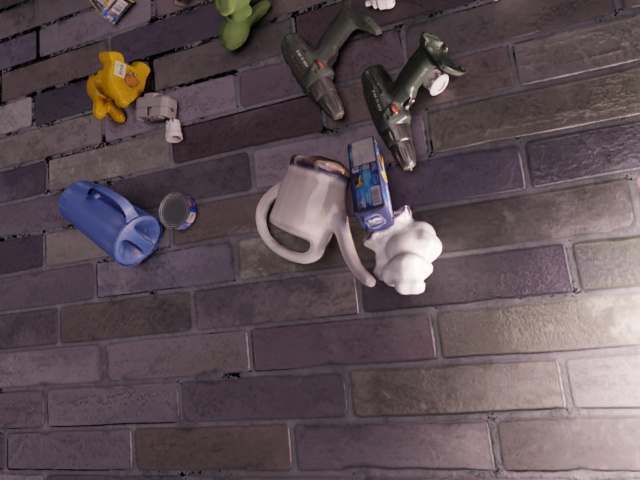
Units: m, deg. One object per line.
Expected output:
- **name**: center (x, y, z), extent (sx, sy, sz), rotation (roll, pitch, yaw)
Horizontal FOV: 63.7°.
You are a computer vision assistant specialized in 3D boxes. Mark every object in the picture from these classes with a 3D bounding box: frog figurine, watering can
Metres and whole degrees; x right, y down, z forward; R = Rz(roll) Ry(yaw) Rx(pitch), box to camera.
- **frog figurine**: center (0.165, 0.037, 0.954), extent (0.163, 0.137, 0.120), rotation (64, -179, 40)
- **watering can**: center (0.003, -0.052, 1.033), extent (0.103, 0.350, 0.224), rotation (18, -87, -51)
